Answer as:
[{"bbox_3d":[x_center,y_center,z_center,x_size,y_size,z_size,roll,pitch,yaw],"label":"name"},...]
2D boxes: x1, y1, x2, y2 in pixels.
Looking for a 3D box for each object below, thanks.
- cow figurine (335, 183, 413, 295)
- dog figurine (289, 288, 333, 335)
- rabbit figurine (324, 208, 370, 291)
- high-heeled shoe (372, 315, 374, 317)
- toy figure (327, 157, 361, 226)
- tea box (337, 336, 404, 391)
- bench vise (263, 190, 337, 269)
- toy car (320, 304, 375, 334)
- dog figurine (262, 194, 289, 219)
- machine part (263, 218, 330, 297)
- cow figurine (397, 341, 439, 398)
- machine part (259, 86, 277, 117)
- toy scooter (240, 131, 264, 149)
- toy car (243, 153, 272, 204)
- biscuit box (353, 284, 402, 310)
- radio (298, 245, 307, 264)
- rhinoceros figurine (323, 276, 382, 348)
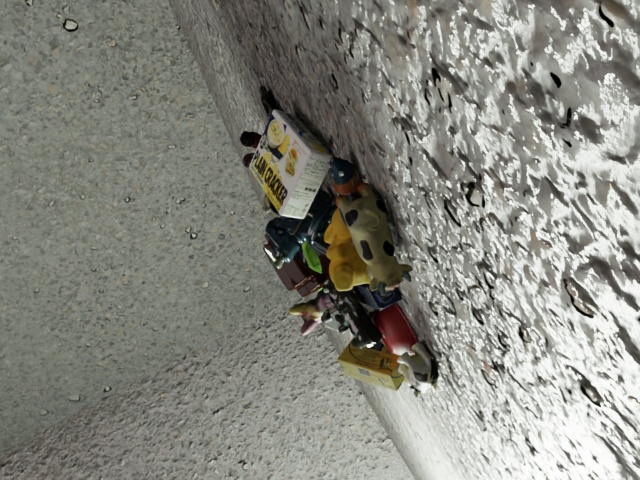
[{"bbox_3d":[0.102,0.010,0.962,0.127,0.085,0.194,-118,6,-55],"label":"cow figurine"},{"bbox_3d":[0.023,0.179,1.522,0.108,0.219,0.191,58,172,6],"label":"dog figurine"},{"bbox_3d":[0.068,0.002,1.135,0.162,0.122,0.173,-112,12,-71],"label":"rabbit figurine"},{"bbox_3d":[0.157,0.231,1.505,0.145,0.086,0.248,-69,-10,-50],"label":"high-heeled shoe"},{"bbox_3d":[0.053,-0.091,1.001,0.064,0.058,0.154,17,139,36],"label":"toy figure"},{"bbox_3d":[0.143,0.314,1.386,0.170,0.098,0.068,4,131,40],"label":"tea box"},{"bbox_3d":[-0.002,0.001,1.259,0.241,0.223,0.128,31,155,16],"label":"bench vise"},{"bbox_3d":[0.074,0.189,1.411,0.073,0.056,0.201,33,140,-15],"label":"toy car"},{"bbox_3d":[-0.105,-0.116,1.562,0.190,0.172,0.121,174,79,-74],"label":"dog figurine"},{"bbox_3d":[-0.035,0.034,1.422,0.087,0.201,0.201,-36,81,37],"label":"machine part"},{"bbox_3d":[0.226,0.301,1.190,0.098,0.068,0.167,50,167,33],"label":"cow figurine"},{"bbox_3d":[-0.121,-0.332,1.390,0.139,0.039,0.084,60,167,28],"label":"machine part"},{"bbox_3d":[-0.112,-0.241,1.423,0.184,0.135,0.075,36,116,34],"label":"toy scooter"},{"bbox_3d":[-0.127,-0.142,1.380,0.089,0.053,0.202,39,167,53],"label":"toy car"},{"bbox_3d":[0.123,0.112,1.227,0.062,0.059,0.203,63,173,-4],"label":"biscuit box"},{"bbox_3d":[-0.056,0.019,1.650,0.131,0.073,0.229,36,132,40],"label":"radio"},{"bbox_3d":[0.071,0.167,1.260,0.190,0.073,0.112,58,174,10],"label":"rhinoceros figurine"}]
